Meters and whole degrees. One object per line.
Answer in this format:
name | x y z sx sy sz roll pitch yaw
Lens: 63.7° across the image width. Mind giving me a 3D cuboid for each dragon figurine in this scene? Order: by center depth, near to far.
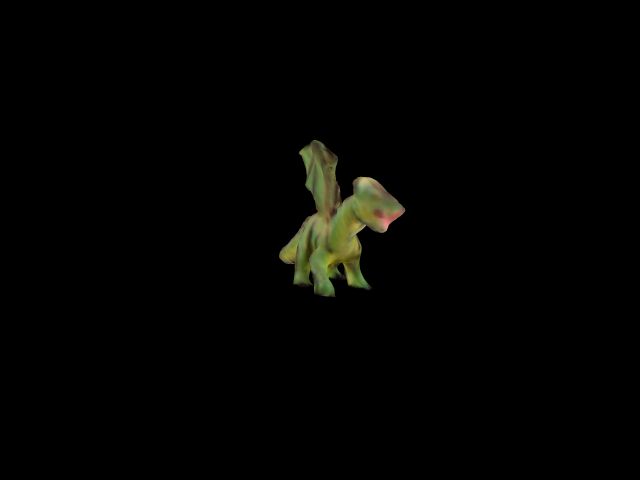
dragon figurine | 0.003 -0.043 0.850 0.122 0.241 0.412 -4 10 -27
